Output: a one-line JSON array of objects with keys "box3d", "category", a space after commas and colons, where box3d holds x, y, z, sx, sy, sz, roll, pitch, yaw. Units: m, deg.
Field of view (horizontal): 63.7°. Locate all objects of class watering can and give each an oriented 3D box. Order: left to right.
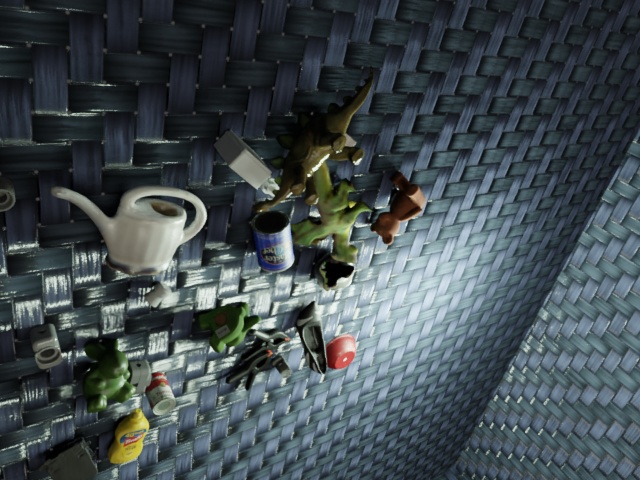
[{"box3d": [-0.422, -0.027, 1.141, 0.348, 0.106, 0.220, 2, 121, -40], "category": "watering can"}]

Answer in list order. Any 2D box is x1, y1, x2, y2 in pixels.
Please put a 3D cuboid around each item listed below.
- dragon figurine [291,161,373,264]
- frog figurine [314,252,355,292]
[{"box3d": [0.004, -0.073, 1.459, 0.242, 0.124, 0.404, -41, 123, 5], "category": "dragon figurine"}, {"box3d": [0.050, 0.098, 1.643, 0.137, 0.123, 0.159, -57, 174, 2], "category": "frog figurine"}]
